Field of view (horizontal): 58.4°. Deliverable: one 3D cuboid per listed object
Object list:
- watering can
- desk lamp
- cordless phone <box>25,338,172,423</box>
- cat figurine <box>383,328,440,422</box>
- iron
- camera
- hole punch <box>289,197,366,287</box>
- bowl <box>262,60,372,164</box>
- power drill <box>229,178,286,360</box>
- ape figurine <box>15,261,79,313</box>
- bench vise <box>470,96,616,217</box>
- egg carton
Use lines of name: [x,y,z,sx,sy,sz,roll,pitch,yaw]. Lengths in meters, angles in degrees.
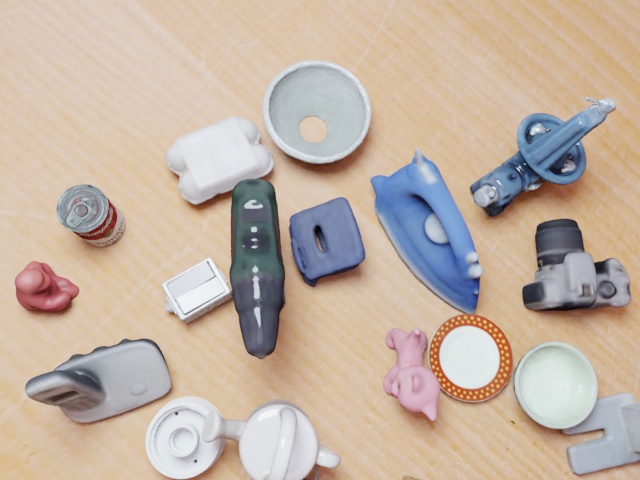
watering can: [-0.060,0.260,0.727,0.173,0.194,0.101,-5,78,-6]
desk lamp: [0.470,0.266,0.769,0.203,0.213,0.118,-11,79,-8]
cordless phone: [-0.277,0.178,0.728,0.148,0.185,0.094,-21,80,-10]
cat figurine: [0.132,0.185,0.802,0.067,0.117,0.128,4,77,-4]
iron: [0.181,-0.012,0.839,0.119,0.141,0.258,-28,82,-11]
camera: [0.388,0.037,0.869,0.143,0.100,0.137,-1,78,-6]
hole punch: [0.008,0.003,0.844,0.101,0.091,0.108,-16,79,-9]
bowl: [-0.007,-0.189,0.893,0.167,0.074,0.167,1,77,-5]
power drill: [-0.082,0.044,0.765,0.075,0.208,0.229,-4,78,-6]
ape figurine: [-0.388,0.063,0.790,0.076,0.092,0.078,-20,80,-9]
bench vise: [0.328,-0.113,0.835,0.121,0.219,0.207,36,77,3]
egg carton: [-0.152,-0.122,0.867,0.150,0.069,0.107,-26,81,-10]
